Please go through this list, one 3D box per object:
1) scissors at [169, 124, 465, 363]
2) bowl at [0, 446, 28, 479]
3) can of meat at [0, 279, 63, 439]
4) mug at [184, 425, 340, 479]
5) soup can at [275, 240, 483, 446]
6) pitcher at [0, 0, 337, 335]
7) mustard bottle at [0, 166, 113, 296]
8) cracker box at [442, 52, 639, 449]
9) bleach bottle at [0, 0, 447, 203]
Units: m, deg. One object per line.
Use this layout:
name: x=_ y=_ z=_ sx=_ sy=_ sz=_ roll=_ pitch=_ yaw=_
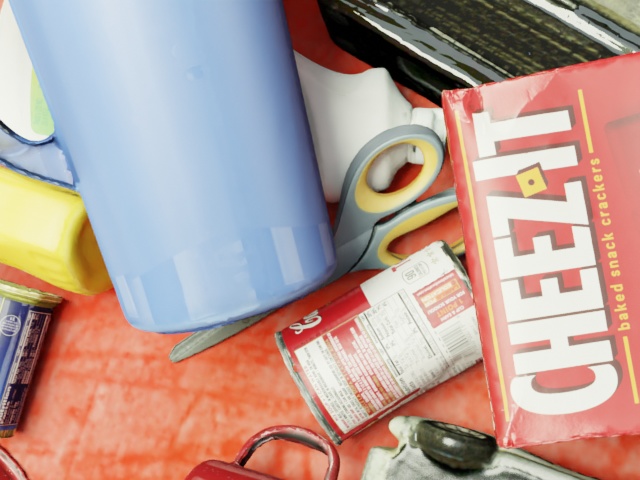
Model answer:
scissors: x=-0.004 y=0.001 z=0.574 sx=0.202 sy=0.016 sz=0.096 roll=-18 pitch=123 yaw=4
bowl: x=-0.235 y=0.179 z=0.585 sx=0.162 sy=0.055 sz=0.162 roll=-2 pitch=80 yaw=9
can of meat: x=-0.208 y=0.058 z=0.602 sx=0.102 sy=0.057 sz=0.084 roll=15 pitch=86 yaw=12
mug: x=-0.029 y=0.150 z=0.544 sx=0.081 sy=0.093 sz=0.117 roll=14 pitch=69 yaw=16
soup can: x=0.037 y=0.053 z=0.557 sx=0.102 sy=0.068 sz=0.068 roll=-30 pitch=77 yaw=2
pitcher: x=-0.083 y=-0.081 z=0.502 sx=0.149 sy=0.144 sz=0.243 roll=-9 pitch=101 yaw=35
mustard bottle: x=-0.205 y=-0.023 z=0.594 sx=0.192 sy=0.096 sz=0.058 roll=16 pitch=84 yaw=11
cracker box: x=0.172 y=-0.003 z=0.473 sx=0.214 sy=0.072 sz=0.164 roll=-10 pitch=83 yaw=9
bleach bottle: x=-0.054 y=-0.078 z=0.597 sx=0.251 sy=0.068 sz=0.102 roll=6 pitch=88 yaw=8
